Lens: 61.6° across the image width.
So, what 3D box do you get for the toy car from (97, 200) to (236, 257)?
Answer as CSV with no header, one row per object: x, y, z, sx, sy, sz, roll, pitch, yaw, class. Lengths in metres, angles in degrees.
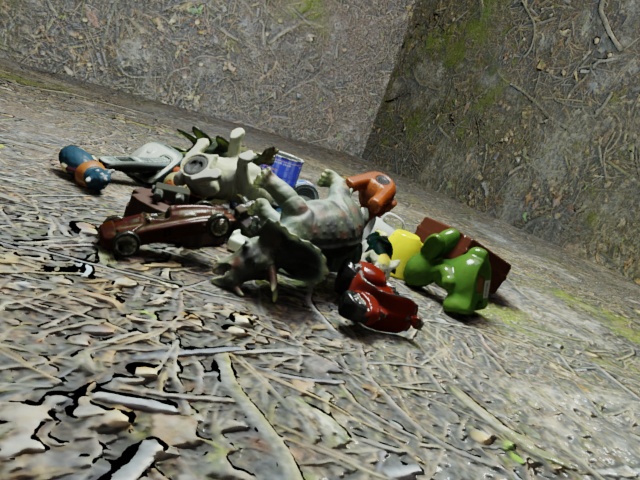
-0.229,-0.025,0.809,0.202,0.053,0.089,-13,23,-24,toy car

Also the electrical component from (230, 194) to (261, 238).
-0.140,-0.036,0.999,0.078,0.102,0.045,37,59,13,electrical component

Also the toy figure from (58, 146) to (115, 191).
-0.445,-0.134,1.029,0.155,0.064,0.057,34,-18,32,toy figure

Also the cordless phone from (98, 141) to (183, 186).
-0.405,-0.168,1.172,0.184,0.088,0.147,-3,26,-47,cordless phone

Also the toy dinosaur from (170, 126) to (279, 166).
-0.268,-0.203,1.318,0.198,0.105,0.472,26,-17,-40,toy dinosaur

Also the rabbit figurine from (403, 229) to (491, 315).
0.242,0.061,1.070,0.170,0.159,0.121,11,16,36,rabbit figurine

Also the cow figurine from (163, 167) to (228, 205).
-0.256,-0.108,1.141,0.127,0.085,0.195,19,12,26,cow figurine

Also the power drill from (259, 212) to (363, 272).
-0.002,-0.003,1.082,0.232,0.086,0.208,7,22,-35,power drill

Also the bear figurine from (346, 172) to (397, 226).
0.115,-0.077,1.366,0.120,0.195,0.132,43,47,19,bear figurine

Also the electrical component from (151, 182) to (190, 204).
-0.258,-0.081,0.926,0.063,0.021,0.094,12,16,-16,electrical component

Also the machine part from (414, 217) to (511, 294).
0.326,0.037,1.261,0.201,0.087,0.201,32,3,-24,machine part

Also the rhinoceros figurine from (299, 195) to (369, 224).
0.019,-0.058,1.257,0.190,0.112,0.073,8,13,-11,rhinoceros figurine

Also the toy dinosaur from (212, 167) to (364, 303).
0.001,-0.022,0.897,0.405,0.131,0.192,-16,62,-49,toy dinosaur

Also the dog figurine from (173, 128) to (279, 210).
-0.176,-0.098,1.053,0.172,0.190,0.121,-14,51,2,dog figurine

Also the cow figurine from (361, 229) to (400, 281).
0.115,0.038,1.045,0.068,0.098,0.167,24,13,-10,cow figurine

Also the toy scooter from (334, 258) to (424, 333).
0.093,0.094,0.850,0.135,0.075,0.184,18,17,-6,toy scooter

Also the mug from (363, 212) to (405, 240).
0.163,-0.006,1.277,0.107,0.109,0.081,30,10,-11,mug

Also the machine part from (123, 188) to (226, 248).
-0.250,-0.043,0.949,0.179,0.056,0.179,17,14,-4,machine part

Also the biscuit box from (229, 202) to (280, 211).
-0.111,-0.082,1.274,0.202,0.059,0.063,8,19,-40,biscuit box
